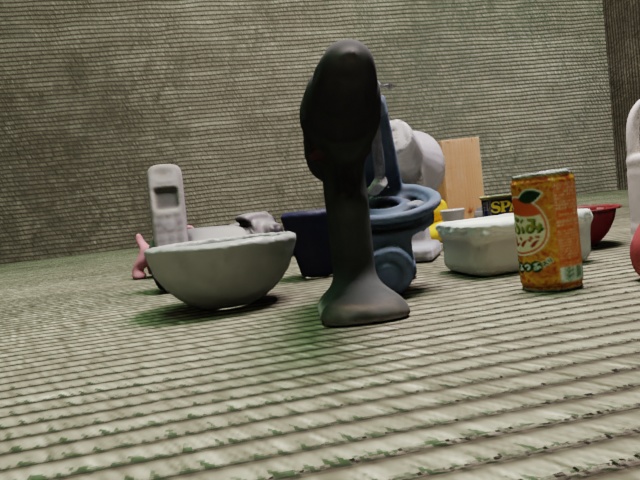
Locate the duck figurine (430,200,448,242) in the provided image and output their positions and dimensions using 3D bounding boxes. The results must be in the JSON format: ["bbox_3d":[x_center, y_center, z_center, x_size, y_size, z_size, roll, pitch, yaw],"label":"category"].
[{"bbox_3d":[0.241,-0.041,1.162,0.077,0.086,0.104,-7,3,-10],"label":"duck figurine"}]

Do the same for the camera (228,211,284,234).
[{"bbox_3d":[-0.159,-0.002,1.149,0.137,0.101,0.142,-9,4,-40],"label":"camera"}]

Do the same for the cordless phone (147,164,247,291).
[{"bbox_3d":[-0.182,-0.024,0.845,0.148,0.185,0.094,-7,4,-15],"label":"cordless phone"}]

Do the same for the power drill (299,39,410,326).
[{"bbox_3d":[0.025,-0.038,0.491,0.075,0.208,0.229,-7,3,-4],"label":"power drill"}]

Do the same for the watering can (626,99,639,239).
[{"bbox_3d":[0.437,-0.091,0.706,0.101,0.194,0.173,-7,3,-3],"label":"watering can"}]

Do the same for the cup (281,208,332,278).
[{"bbox_3d":[0.007,0.003,0.797,0.117,0.095,0.092,-5,4,25],"label":"cup"}]

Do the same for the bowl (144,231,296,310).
[{"bbox_3d":[-0.105,0.035,0.634,0.167,0.075,0.167,-6,3,1],"label":"bowl"}]

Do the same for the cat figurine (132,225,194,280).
[{"bbox_3d":[-0.294,0.010,1.064,0.127,0.118,0.067,-5,4,29],"label":"cat figurine"}]

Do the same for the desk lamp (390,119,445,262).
[{"bbox_3d":[0.139,-0.079,0.916,0.117,0.213,0.204,-5,4,17],"label":"desk lamp"}]

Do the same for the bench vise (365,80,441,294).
[{"bbox_3d":[0.058,-0.057,0.641,0.121,0.220,0.207,-7,4,-10],"label":"bench vise"}]

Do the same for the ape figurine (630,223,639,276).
[{"bbox_3d":[0.309,-0.012,0.495,0.075,0.092,0.078,-4,4,39],"label":"ape figurine"}]
